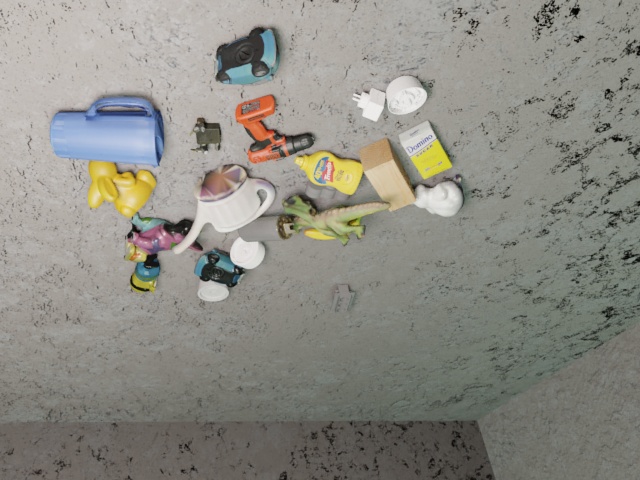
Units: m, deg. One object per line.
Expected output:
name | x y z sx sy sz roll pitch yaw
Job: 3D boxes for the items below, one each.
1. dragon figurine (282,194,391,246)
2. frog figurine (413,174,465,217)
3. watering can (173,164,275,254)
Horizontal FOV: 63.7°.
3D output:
dragon figurine | 0.005 -0.076 1.517 0.242 0.124 0.405 13 158 -24
frog figurine | 0.355 -0.125 1.581 0.160 0.124 0.135 -13 164 -15
watering can | -0.293 -0.088 1.468 0.349 0.106 0.219 -28 144 -7
